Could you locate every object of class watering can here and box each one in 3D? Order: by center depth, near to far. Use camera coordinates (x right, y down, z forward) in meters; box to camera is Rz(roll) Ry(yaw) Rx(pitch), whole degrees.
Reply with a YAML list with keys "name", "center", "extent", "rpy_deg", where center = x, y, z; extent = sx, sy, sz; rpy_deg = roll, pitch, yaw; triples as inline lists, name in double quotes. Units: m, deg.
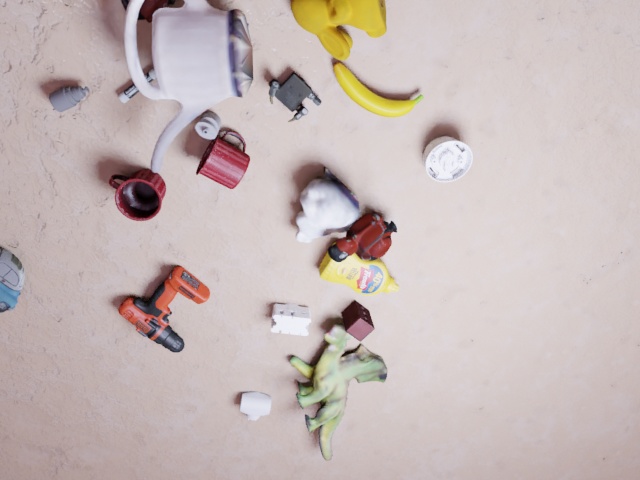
- name: "watering can"
  center: [-0.232, -0.292, 0.937]
  extent: [0.224, 0.106, 0.341]
  rpy_deg: [-1, 114, -2]

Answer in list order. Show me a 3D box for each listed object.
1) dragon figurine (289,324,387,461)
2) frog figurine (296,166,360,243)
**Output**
- name: "dragon figurine"
  center: [0.063, 0.379, 1.317]
  extent: [0.243, 0.124, 0.403]
  rpy_deg: [-20, 116, -4]
- name: "frog figurine"
  center: [0.003, -0.056, 1.104]
  extent: [0.159, 0.125, 0.135]
  rpy_deg: [-47, 130, 4]
